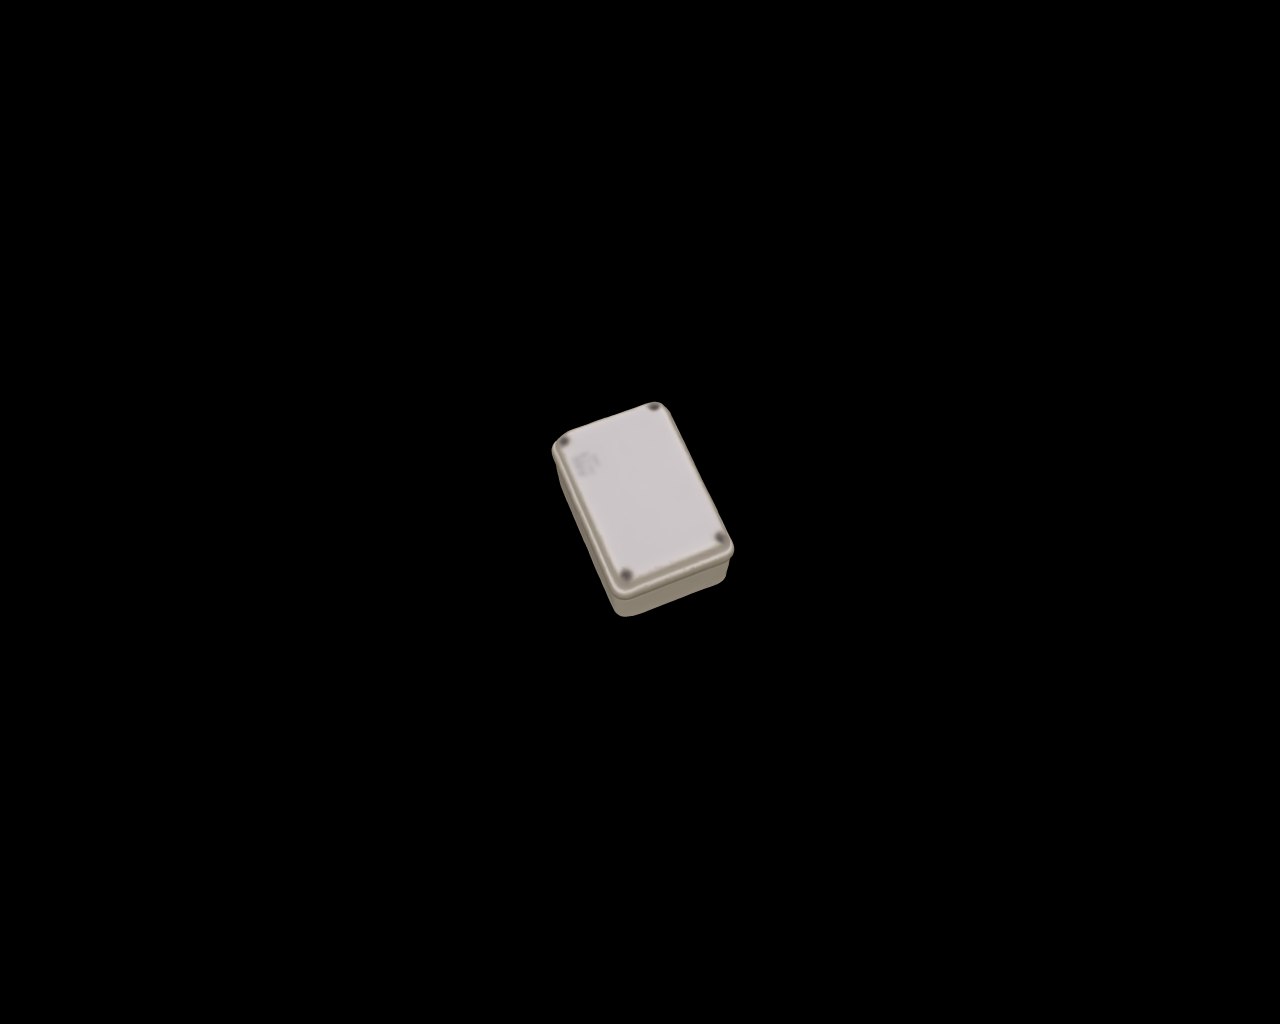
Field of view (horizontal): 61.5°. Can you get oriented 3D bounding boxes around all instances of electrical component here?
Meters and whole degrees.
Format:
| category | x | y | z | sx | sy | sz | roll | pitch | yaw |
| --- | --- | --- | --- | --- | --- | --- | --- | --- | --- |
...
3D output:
| category | x | y | z | sx | sy | sz | roll | pitch | yaw |
| --- | --- | --- | --- | --- | --- | --- | --- | --- | --- |
| electrical component | 0.001 | -0.003 | 0.650 | 0.078 | 0.113 | 0.057 | -20 | -24 | -9 |
